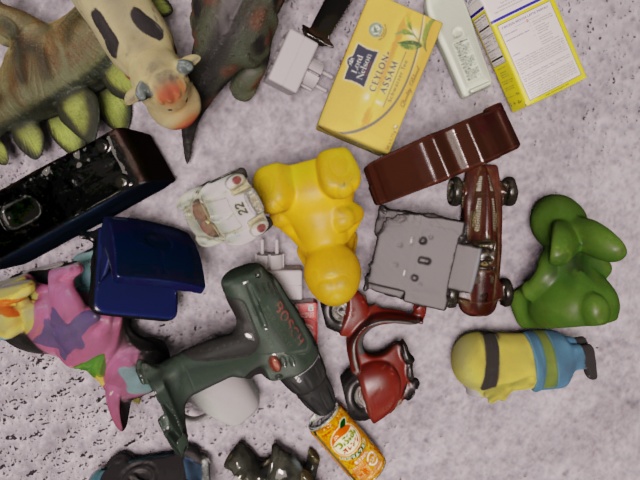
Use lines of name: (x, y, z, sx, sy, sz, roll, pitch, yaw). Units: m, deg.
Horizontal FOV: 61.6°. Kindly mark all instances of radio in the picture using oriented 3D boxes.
radio: (-0.297, -0.046, 0.633, 0.230, 0.131, 0.073, -30, 95, 1)

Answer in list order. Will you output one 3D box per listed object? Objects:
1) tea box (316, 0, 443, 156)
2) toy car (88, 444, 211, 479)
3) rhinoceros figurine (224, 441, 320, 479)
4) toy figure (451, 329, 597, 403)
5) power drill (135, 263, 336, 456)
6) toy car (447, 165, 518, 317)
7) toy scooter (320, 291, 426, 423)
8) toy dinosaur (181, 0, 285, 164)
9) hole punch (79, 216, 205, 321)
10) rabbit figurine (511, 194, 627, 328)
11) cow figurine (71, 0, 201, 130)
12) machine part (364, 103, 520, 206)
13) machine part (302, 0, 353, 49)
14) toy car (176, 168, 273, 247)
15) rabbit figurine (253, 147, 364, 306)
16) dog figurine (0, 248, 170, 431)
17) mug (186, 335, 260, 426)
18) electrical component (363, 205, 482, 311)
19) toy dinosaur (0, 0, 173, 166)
tea box: (0.070, -0.200, 0.667, 0.098, 0.068, 0.169, 20, 96, -5)
toy car: (-0.219, 0.342, 0.704, 0.162, 0.109, 0.102, -9, 120, -13)
rhinoceros figurine: (-0.043, 0.339, 0.723, 0.190, 0.073, 0.112, 44, 103, -8)
toy figure: (0.265, 0.157, 0.710, 0.180, 0.082, 0.089, -10, 81, 5)
power drill: (-0.092, 0.159, 0.629, 0.207, 0.086, 0.231, -26, 107, -22)
toy car: (0.212, 0.002, 0.705, 0.089, 0.053, 0.202, 2, 97, 0)
toy scooter: (0.084, 0.142, 0.704, 0.135, 0.075, 0.183, -14, 92, -2)
toy dinosaur: (-0.086, -0.276, 0.590, 0.131, 0.192, 0.404, 15, 94, -2)
hole punch: (-0.201, 0.025, 0.628, 0.142, 0.092, 0.116, 10, 58, -35)
rabbit figurine: (0.302, 0.023, 0.675, 0.121, 0.159, 0.170, -9, 81, 8)
cow figurine: (-0.185, -0.204, 0.548, 0.085, 0.127, 0.194, -31, 105, -6)
machine part: (0.138, -0.097, 0.628, 0.179, 0.179, 0.056, -24, 93, 0)
machine part: (0.026, -0.304, 0.656, 0.039, 0.084, 0.138, 22, 105, -32)
toy car: (-0.115, -0.032, 0.616, 0.056, 0.202, 0.073, -32, 103, -25)
rabbit figurine: (-0.001, -0.002, 0.642, 0.122, 0.162, 0.173, -15, 75, -2)
dog figurine: (-0.298, 0.132, 0.669, 0.192, 0.108, 0.219, -20, 99, -1)
mug: (-0.138, 0.197, 0.695, 0.109, 0.081, 0.107, -45, 104, -3)
electrical component: (0.128, 0.022, 0.668, 0.134, 0.058, 0.114, 11, 98, 11)
toy dinosaur: (-0.310, -0.205, 0.633, 0.471, 0.105, 0.198, -38, 100, 6)
